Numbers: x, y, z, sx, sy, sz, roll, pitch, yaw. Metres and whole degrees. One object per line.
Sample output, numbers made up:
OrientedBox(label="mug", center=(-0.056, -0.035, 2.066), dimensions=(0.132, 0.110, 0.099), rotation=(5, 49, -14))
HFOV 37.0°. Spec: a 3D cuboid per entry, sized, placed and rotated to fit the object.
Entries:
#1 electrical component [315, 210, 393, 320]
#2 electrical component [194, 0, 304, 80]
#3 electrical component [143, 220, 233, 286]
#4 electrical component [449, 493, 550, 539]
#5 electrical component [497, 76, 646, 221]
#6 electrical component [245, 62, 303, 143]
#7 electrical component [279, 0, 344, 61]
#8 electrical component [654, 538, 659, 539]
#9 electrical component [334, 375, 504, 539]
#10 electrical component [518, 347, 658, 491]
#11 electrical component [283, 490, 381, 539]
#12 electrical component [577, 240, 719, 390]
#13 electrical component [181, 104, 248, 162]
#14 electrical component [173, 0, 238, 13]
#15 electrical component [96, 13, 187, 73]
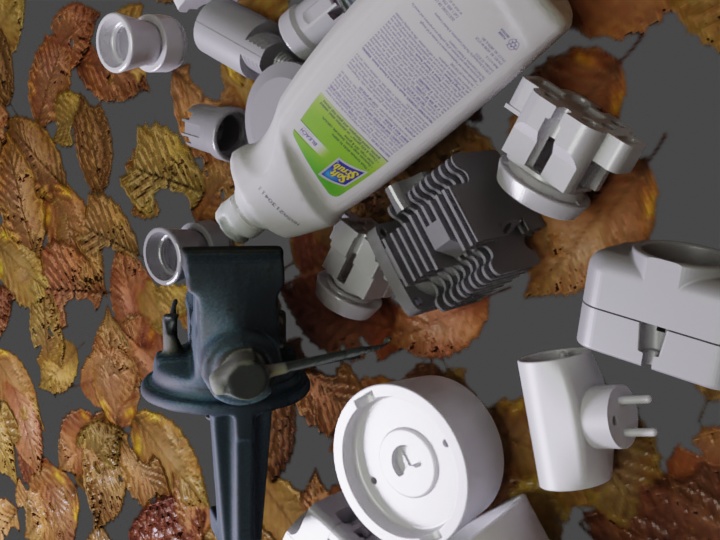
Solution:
OrientedBox(label="electrical component", center=(0.000, 0.000, 0.724), dimensions=(0.066, 0.048, 0.055), rotation=(39, 114, 29))
OrientedBox(label="electrical component", center=(-0.075, -0.158, 0.758), dimensions=(0.081, 0.043, 0.043), rotation=(34, 119, 31))
OrientedBox(label="electrical component", center=(-0.131, -0.014, 0.826), dimensions=(0.045, 0.055, 0.045), rotation=(9, 105, 39))
OrientedBox(label="electrical component", center=(0.073, 0.192, 0.660), dimensions=(0.108, 0.108, 0.060), rotation=(-41, 78, 38))
OrientedBox(label="electrical component", center=(0.112, -0.065, 0.606), dimensions=(0.078, 0.058, 0.057), rotation=(40, 119, 28))
OrientedBox(label="electrical component", center=(-0.035, -0.101, 0.730), dimensions=(0.080, 0.051, 0.080), rotation=(9, 105, 39))
OrientedBox(label="electrical component", center=(-0.025, -0.167, 0.717), dimensions=(0.046, 0.040, 0.040), rotation=(-32, 77, 33))
OrientedBox(label="electrical component", center=(0.155, 0.198, 0.622), dimensions=(0.078, 0.058, 0.057), rotation=(-43, 68, 37))
OrientedBox(label="electrical component", center=(0.043, 0.120, 0.700), dimensions=(0.108, 0.060, 0.108), rotation=(9, 104, 39))
OrientedBox(label="electrical component", center=(0.135, 0.086, 0.625), dimensions=(0.079, 0.043, 0.077), rotation=(-9, 93, 41))
OrientedBox(label="electrical component", center=(-0.021, 0.207, 0.779), dimensions=(0.056, 0.050, 0.089), rotation=(38, 121, 29))
OrientedBox(label="electrical component", center=(0.170, 0.019, 0.575), dimensions=(0.095, 0.054, 0.059), rotation=(18, 110, 37))
OrientedBox(label="electrical component", center=(-0.106, -0.103, 0.799), dimensions=(0.046, 0.040, 0.040), rotation=(20, 111, 43))
OrientedBox(label="electrical component", center=(-0.100, -0.232, 0.760), dimensions=(0.089, 0.050, 0.055), rotation=(-37, 74, 39))
OrientedBox(label="electrical component", center=(-0.167, -0.174, 0.826), dimensions=(0.045, 0.055, 0.045), rotation=(9, 104, 39))
